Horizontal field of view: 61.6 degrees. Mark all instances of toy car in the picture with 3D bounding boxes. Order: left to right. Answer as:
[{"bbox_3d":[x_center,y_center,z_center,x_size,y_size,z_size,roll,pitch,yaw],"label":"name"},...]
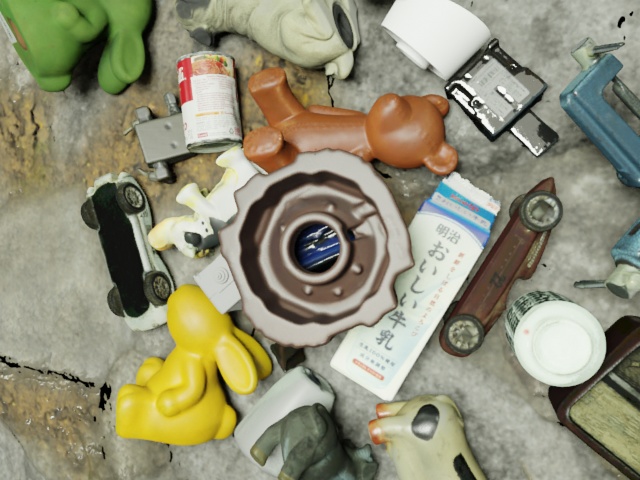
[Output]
[{"bbox_3d":[-0.237,0.013,0.668,0.074,0.056,0.201,-20,85,20],"label":"toy car"},{"bbox_3d":[0.184,0.031,0.541,0.053,0.089,0.202,32,98,12],"label":"toy car"}]

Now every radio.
[{"bbox_3d":[0.353,0.185,0.508,0.230,0.073,0.131,39,100,10],"label":"radio"}]

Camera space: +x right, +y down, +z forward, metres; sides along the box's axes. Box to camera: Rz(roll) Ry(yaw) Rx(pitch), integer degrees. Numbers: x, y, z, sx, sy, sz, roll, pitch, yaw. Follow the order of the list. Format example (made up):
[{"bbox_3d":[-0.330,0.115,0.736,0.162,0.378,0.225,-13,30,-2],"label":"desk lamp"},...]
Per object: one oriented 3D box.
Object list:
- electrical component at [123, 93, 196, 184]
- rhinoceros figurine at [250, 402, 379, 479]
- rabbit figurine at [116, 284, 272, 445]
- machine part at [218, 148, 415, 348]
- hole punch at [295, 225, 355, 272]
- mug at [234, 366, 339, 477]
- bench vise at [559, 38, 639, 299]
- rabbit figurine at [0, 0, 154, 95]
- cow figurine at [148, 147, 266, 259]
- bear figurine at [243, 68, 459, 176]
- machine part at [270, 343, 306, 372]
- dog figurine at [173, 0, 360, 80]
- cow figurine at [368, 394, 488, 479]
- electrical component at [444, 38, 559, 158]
[{"bbox_3d":[-0.197,-0.121,0.662,0.078,0.045,0.102,-24,88,-14],"label":"electrical component"},{"bbox_3d":[0.008,0.247,0.563,0.073,0.112,0.190,12,137,50],"label":"rhinoceros figurine"},{"bbox_3d":[-0.142,0.139,0.613,0.162,0.122,0.173,10,93,11],"label":"rabbit figurine"},{"bbox_3d":[-0.002,0.007,0.491,0.180,0.056,0.179,0,88,13],"label":"machine part"},{"bbox_3d":[-0.001,-0.002,0.580,0.142,0.115,0.092,-23,78,13],"label":"hole punch"},{"bbox_3d":[-0.024,0.206,0.608,0.109,0.081,0.107,34,94,-12],"label":"mug"},{"bbox_3d":[0.295,-0.070,0.483,0.240,0.129,0.223,44,94,-8],"label":"bench vise"},{"bbox_3d":[-0.265,-0.254,0.628,0.170,0.121,0.159,-33,110,-26],"label":"rabbit figurine"},{"bbox_3d":[-0.119,-0.026,0.633,0.167,0.068,0.098,-41,88,13],"label":"cow figurine"},{"bbox_3d":[0.036,-0.115,0.558,0.196,0.131,0.120,-8,62,21],"label":"bear figurine"},{"bbox_3d":[0.002,0.089,0.597,0.039,0.084,0.139,47,111,9],"label":"machine part"},{"bbox_3d":[-0.065,-0.239,0.605,0.191,0.121,0.172,-16,84,28],"label":"dog figurine"},{"bbox_3d":[0.142,0.257,0.564,0.127,0.085,0.195,-22,84,19],"label":"cow figurine"},{"bbox_3d":[0.194,-0.138,0.556,0.075,0.047,0.119,-41,80,13],"label":"electrical component"}]
